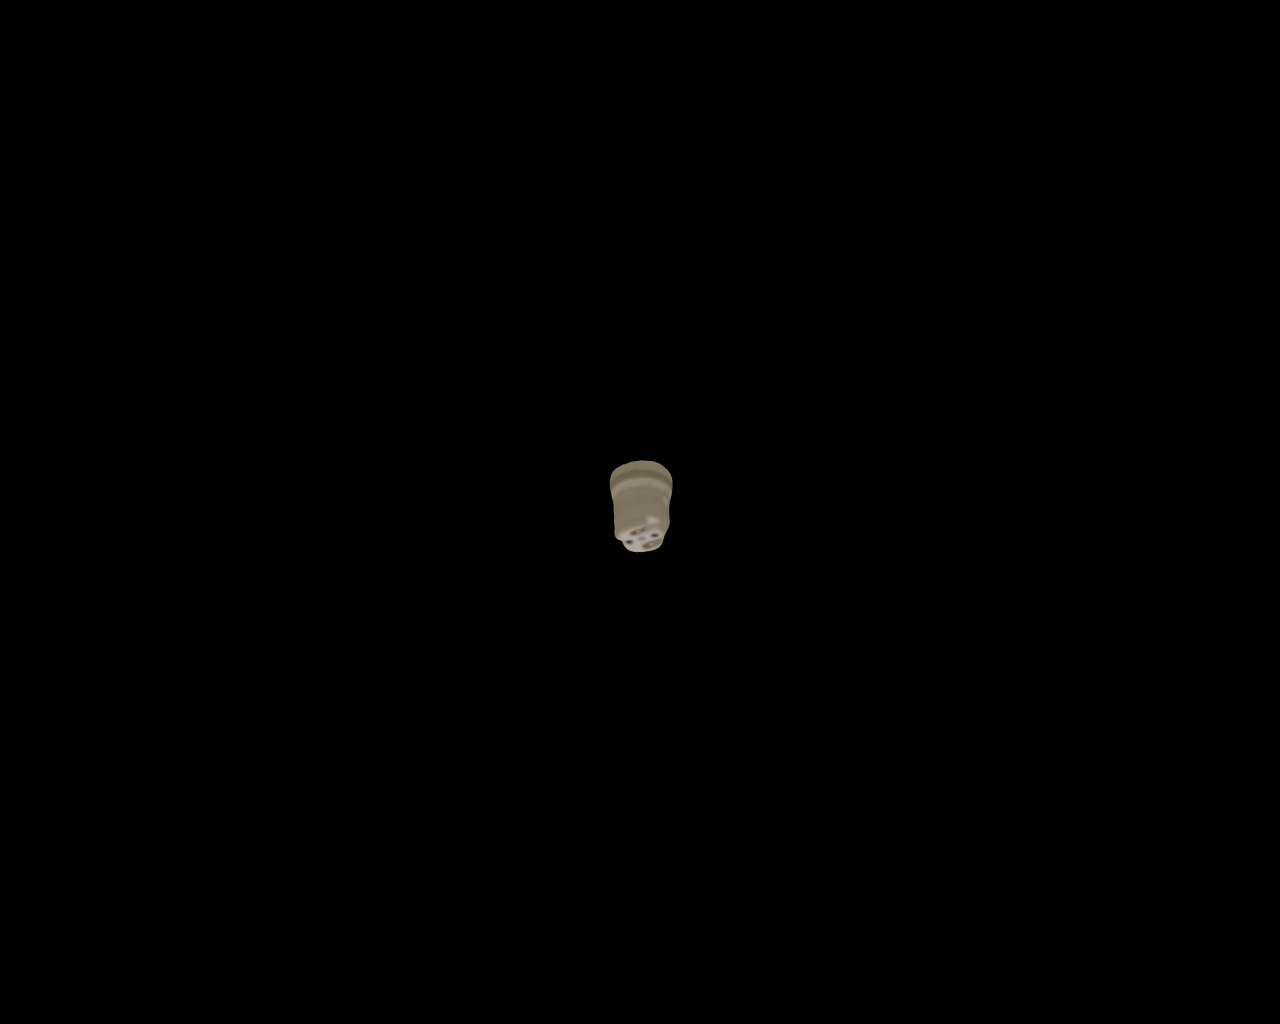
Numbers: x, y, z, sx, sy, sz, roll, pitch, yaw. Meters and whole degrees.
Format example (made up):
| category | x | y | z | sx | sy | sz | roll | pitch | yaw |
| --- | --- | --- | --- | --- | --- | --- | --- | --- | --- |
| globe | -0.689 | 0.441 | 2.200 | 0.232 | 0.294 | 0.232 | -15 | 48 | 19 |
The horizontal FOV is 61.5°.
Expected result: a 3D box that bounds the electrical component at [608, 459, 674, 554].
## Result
| category | x | y | z | sx | sy | sz | roll | pitch | yaw |
| --- | --- | --- | --- | --- | --- | --- | --- | --- | --- |
| electrical component | 0.001 | -0.003 | 0.650 | 0.040 | 0.046 | 0.040 | 0 | -31 | 0 |
